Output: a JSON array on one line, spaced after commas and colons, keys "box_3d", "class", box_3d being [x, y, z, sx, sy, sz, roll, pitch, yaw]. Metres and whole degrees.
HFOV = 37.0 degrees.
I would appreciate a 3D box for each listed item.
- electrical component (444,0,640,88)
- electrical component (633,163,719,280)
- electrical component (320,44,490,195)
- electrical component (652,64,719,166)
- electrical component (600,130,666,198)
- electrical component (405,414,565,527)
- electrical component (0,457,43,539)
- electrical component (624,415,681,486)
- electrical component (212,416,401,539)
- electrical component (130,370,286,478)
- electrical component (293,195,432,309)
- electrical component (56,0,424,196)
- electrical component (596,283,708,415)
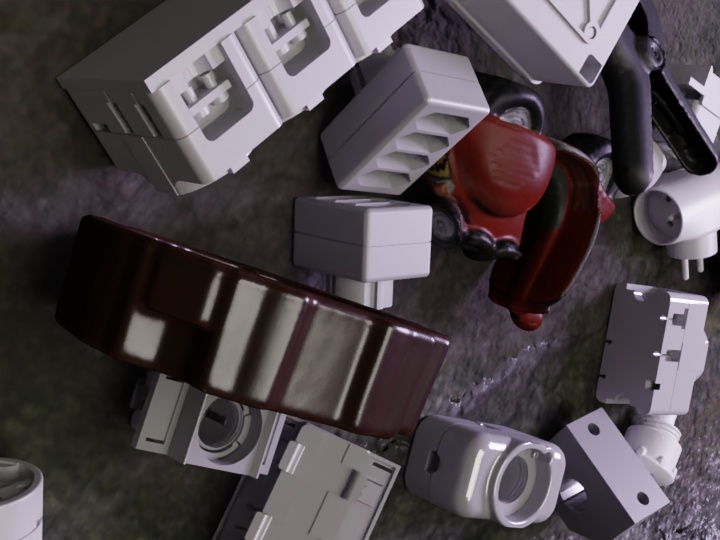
[{"box_3d": [0.101, -0.171, 0.574, 0.109, 0.056, 0.108, 35, 81, -38], "class": "electrical component"}, {"box_3d": [0.246, -0.033, 0.802, 0.077, 0.044, 0.079, -21, 111, -34], "class": "electrical component"}, {"box_3d": [0.017, -0.096, 0.591, 0.047, 0.083, 0.075, 2, 59, -39], "class": "electrical component"}, {"box_3d": [0.240, -0.112, 0.784, 0.081, 0.042, 0.063, 21, 89, -39], "class": "electrical component"}, {"box_3d": [0.192, -0.075, 0.751, 0.062, 0.048, 0.048, -7, 103, -47], "class": "electrical component"}, {"box_3d": [0.085, 0.130, 0.692, 0.095, 0.059, 0.053, 15, 89, -40], "class": "electrical component"}, {"box_3d": [-0.171, 0.117, 0.486, 0.055, 0.055, 0.047, -10, 108, -38], "class": "electrical component"}, {"box_3d": [0.223, 0.129, 0.816, 0.048, 0.048, 0.062, 44, 64, -36], "class": "electrical component"}, {"box_3d": [-0.038, 0.146, 0.585, 0.079, 0.063, 0.121, 25, 80, 2], "class": "electrical component"}, {"box_3d": [-0.080, 0.073, 0.544, 0.081, 0.064, 0.042, 22, 85, -39], "class": "electrical component"}, {"box_3d": [0.000, 0.000, 0.594, 0.047, 0.066, 0.076, -5, 102, -38], "class": "electrical component"}, {"box_3d": [-0.053, -0.106, 0.514, 0.150, 0.089, 0.061, -43, 123, -25], "class": "electrical component"}, {"box_3d": [0.218, 0.058, 0.793, 0.056, 0.050, 0.089, 6, 95, -39], "class": "electrical component"}]
